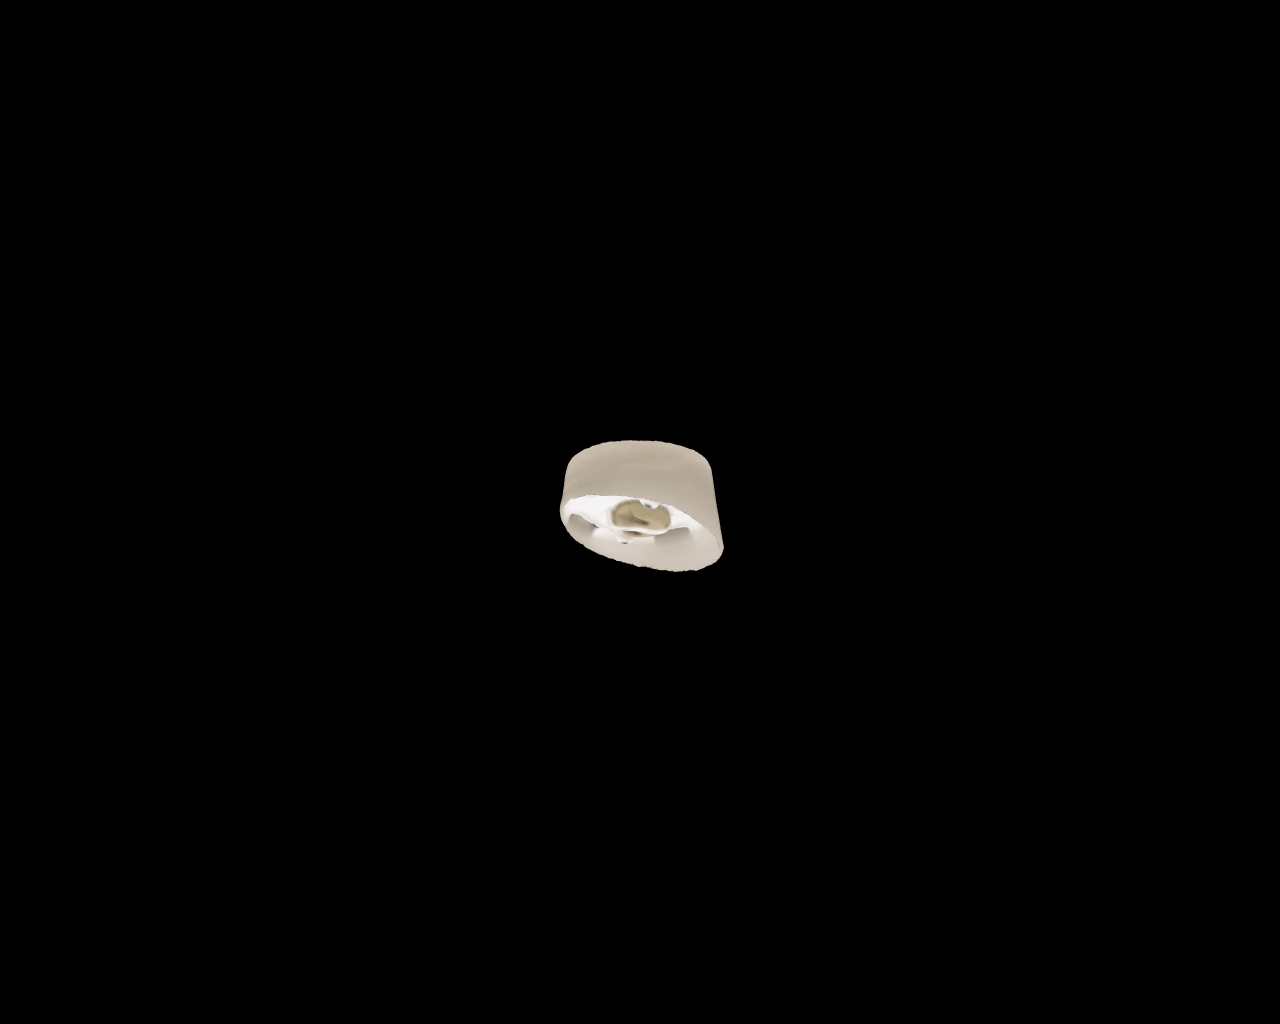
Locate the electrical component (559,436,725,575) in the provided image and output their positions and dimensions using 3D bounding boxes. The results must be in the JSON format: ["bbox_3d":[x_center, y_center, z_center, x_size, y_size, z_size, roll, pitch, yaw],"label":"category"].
[{"bbox_3d":[0.001,-0.003,0.650,0.099,0.064,0.099,0,-23,0],"label":"electrical component"}]
